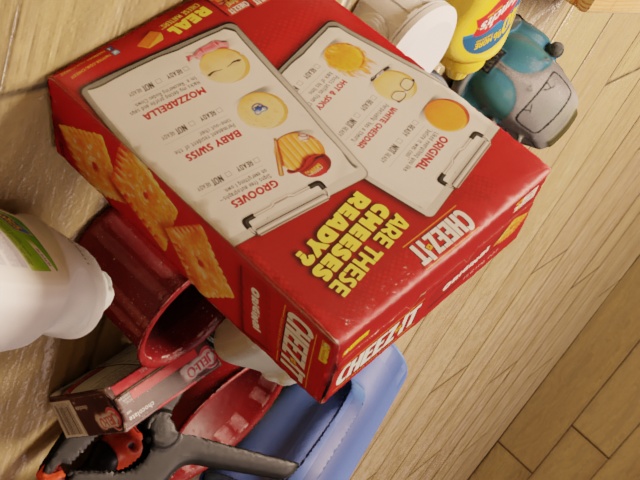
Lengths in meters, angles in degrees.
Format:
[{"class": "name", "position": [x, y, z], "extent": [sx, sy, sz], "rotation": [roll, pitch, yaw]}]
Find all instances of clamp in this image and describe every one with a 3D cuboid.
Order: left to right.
[{"class": "clamp", "position": [-0.131, 0.142, 0.870], "extent": [0.209, 0.164, 0.036], "rotation": [-14, 177, -24]}]

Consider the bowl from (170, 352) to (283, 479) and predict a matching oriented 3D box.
[{"class": "bowl", "position": [-0.104, 0.150, 0.988], "extent": [0.162, 0.055, 0.162], "rotation": [-40, 159, -19]}]

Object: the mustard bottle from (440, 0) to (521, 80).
[{"class": "mustard bottle", "position": [0.121, -0.191, 0.808], "extent": [0.096, 0.058, 0.192], "rotation": [-43, 161, -27]}]

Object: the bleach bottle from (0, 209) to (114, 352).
[{"class": "bleach bottle", "position": [-0.173, 0.019, 0.525], "extent": [0.068, 0.103, 0.250], "rotation": [-46, 160, 8]}]

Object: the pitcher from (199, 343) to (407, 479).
[{"class": "pitcher", "position": [-0.003, 0.198, 1.127], "extent": [0.242, 0.149, 0.145], "rotation": [-52, 139, -31]}]

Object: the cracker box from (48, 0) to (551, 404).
[{"class": "cracker box", "position": [-0.014, -0.042, 0.573], "extent": [0.164, 0.214, 0.072], "rotation": [-37, 157, -28]}]

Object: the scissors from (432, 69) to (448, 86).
[{"class": "scissors", "position": [0.104, -0.082, 0.935], "extent": [0.096, 0.016, 0.201], "rotation": [-38, 138, 10]}]

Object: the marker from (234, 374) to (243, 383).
[{"class": "marker", "position": [-0.085, 0.137, 1.057], "extent": [0.020, 0.020, 0.121], "rotation": [-18, 145, -54]}]

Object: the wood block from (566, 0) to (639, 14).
[{"class": "wood block", "position": [0.256, -0.256, 0.919], "extent": [0.205, 0.090, 0.091], "rotation": [-17, 145, -56]}]

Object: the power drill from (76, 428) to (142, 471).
[{"class": "power drill", "position": [-0.229, 0.243, 0.909], "extent": [0.187, 0.057, 0.185], "rotation": [-29, 150, -48]}]

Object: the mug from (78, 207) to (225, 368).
[{"class": "mug", "position": [-0.110, 0.030, 0.708], "extent": [0.093, 0.081, 0.117], "rotation": [-36, 157, -30]}]

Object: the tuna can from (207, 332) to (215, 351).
[{"class": "tuna can", "position": [-0.060, 0.050, 0.845], "extent": [0.086, 0.086, 0.033], "rotation": [-53, 158, 14]}]

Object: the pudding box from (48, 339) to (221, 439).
[{"class": "pudding box", "position": [-0.138, 0.106, 0.785], "extent": [0.089, 0.039, 0.114], "rotation": [-32, -170, -35]}]
